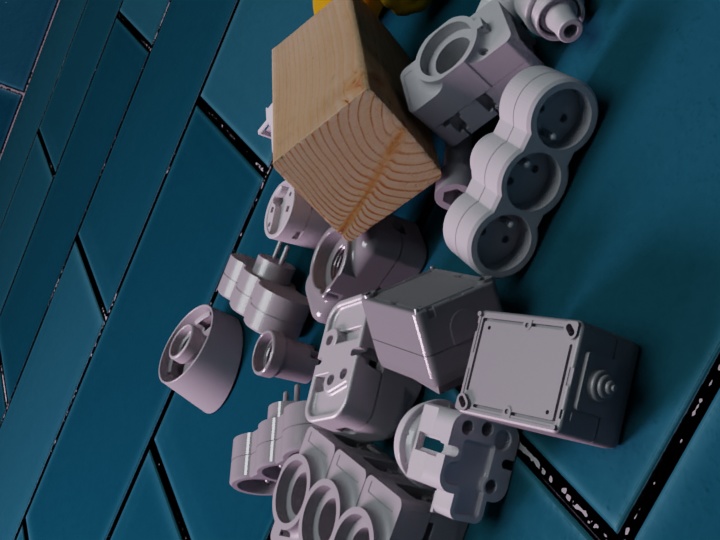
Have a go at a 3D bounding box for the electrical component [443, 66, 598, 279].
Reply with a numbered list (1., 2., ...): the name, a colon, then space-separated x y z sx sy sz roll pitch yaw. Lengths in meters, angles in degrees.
1. electrical component: 0.098 -0.069 0.713 0.138 0.052 0.073 -66 28 13

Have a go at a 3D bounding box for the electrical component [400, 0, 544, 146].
1. electrical component: 0.077 -0.141 0.764 0.089 0.056 0.050 -35 42 25

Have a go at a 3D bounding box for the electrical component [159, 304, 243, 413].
1. electrical component: -0.157 0.087 1.091 0.099 0.064 0.099 -38 33 30

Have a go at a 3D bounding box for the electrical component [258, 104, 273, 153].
1. electrical component: -0.063 -0.143 1.056 0.081 0.042 0.063 -44 40 42

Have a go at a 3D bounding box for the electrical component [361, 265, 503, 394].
1. electrical component: 0.047 0.038 0.712 0.096 0.062 0.061 12 121 64

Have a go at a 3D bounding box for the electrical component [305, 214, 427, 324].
1. electrical component: 0.000 0.000 0.839 0.095 0.059 0.053 -55 32 28

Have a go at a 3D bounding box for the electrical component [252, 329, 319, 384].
1. electrical component: -0.064 0.076 0.922 0.040 0.046 0.040 -38 42 46

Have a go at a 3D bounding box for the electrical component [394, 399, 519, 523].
1. electrical component: 0.058 0.112 0.672 0.057 0.058 0.078 5 78 59

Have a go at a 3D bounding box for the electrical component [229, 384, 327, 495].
1. electrical component: -0.057 0.129 0.872 0.138 0.052 0.073 -36 44 48

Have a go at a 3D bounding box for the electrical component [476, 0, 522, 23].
1. electrical component: 0.098 -0.177 0.796 0.061 0.035 0.035 -65 28 17

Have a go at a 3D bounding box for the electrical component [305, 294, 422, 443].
1. electrical component: 0.006 0.073 0.777 0.054 0.059 0.095 -20 50 52

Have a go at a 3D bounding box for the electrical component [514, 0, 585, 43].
1. electrical component: 0.131 -0.176 0.726 0.043 0.043 0.062 -55 33 29

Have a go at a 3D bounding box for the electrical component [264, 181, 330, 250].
1. electrical component: -0.053 -0.048 0.977 0.055 0.047 0.055 -38 42 46

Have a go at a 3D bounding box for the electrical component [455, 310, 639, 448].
1. electrical component: 0.112 0.062 0.606 0.096 0.061 0.061 4 77 53

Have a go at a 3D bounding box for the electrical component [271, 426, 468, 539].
1. electrical component: -0.002 0.175 0.736 0.150 0.062 0.089 23 94 62

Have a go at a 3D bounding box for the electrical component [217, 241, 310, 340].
1. electrical component: -0.083 0.008 0.991 0.138 0.052 0.073 38 107 61
